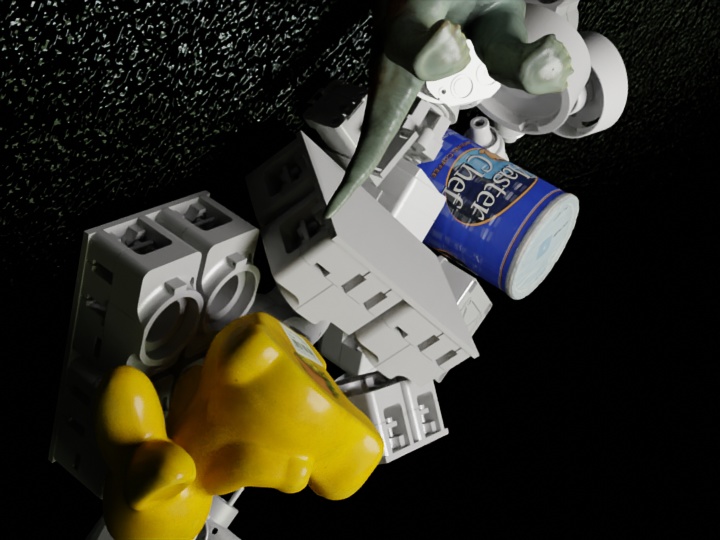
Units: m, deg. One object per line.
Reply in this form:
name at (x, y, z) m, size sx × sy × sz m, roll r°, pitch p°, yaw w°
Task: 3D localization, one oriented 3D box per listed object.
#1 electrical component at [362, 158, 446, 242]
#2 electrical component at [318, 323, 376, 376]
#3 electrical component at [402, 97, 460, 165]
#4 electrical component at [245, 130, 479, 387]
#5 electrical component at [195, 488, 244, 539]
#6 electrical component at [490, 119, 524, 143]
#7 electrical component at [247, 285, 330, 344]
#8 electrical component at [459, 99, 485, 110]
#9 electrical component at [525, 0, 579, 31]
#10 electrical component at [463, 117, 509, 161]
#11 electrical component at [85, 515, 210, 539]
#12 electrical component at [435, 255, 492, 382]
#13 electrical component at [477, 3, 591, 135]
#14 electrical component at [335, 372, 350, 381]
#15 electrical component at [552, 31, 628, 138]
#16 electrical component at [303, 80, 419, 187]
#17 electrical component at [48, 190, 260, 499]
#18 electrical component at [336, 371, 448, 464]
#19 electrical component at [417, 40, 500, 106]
electrical component at (0.027, -0.060, 0.885) m, size 0.061 × 0.062 × 0.096 m, roll -59°, pitch 157°, yaw 4°
electrical component at (-0.003, 0.043, 0.960) m, size 0.054 × 0.059 × 0.095 m, roll -36°, pitch 149°, yaw -40°
electrical component at (0.049, -0.119, 0.865) m, size 0.055 × 0.048 × 0.066 m, roll -59°, pitch -161°, yaw -13°
electrical component at (0.000, 0.000, 0.774) m, size 0.060 × 0.105 × 0.186 m, roll -34°, pitch 137°, yaw 16°
electrical component at (-0.128, 0.208, 0.898) m, size 0.079 × 0.077 × 0.044 m, roll -55°, pitch 156°, yaw -11°
electrical component at (0.146, -0.146, 1.034) m, size 0.048 × 0.048 × 0.062 m, roll -49°, pitch 162°, yaw -19°
electrical component at (-0.063, 0.058, 0.842) m, size 0.138 × 0.074 × 0.052 m, roll -31°, pitch 145°, yaw -46°
electrical component at (0.081, -0.165, 0.879) m, size 0.048 × 0.048 × 0.062 m, roll -50°, pitch 154°, yaw -16°
electrical component at (0.173, -0.227, 0.972) m, size 0.074 × 0.052 × 0.138 m, roll -31°, pitch 145°, yaw -45°
electrical component at (0.114, -0.116, 1.009) m, size 0.048 × 0.048 × 0.062 m, roll -47°, pitch 148°, yaw -23°
electrical component at (-0.175, 0.215, 0.837) m, size 0.096 × 0.061 × 0.062 m, roll -61°, pitch 157°, yaw 9°
electrical component at (0.082, 0.053, 1.139) m, size 0.108 × 0.056 × 0.108 m, roll -55°, pitch 156°, yaw -5°
electrical component at (0.145, -0.176, 0.919) m, size 0.060 × 0.108 × 0.108 m, roll -52°, pitch 157°, yaw -28°
electrical component at (0.012, 0.124, 1.098) m, size 0.089 × 0.050 × 0.055 m, roll -31°, pitch 146°, yaw -46°
electrical component at (0.218, -0.182, 1.066) m, size 0.064 × 0.099 × 0.099 m, roll -28°, pitch 144°, yaw -38°
electrical component at (-0.004, -0.100, 0.770) m, size 0.042 × 0.081 × 0.063 m, roll -51°, pitch 133°, yaw -14°
electrical component at (-0.135, 0.053, 0.714) m, size 0.105 × 0.060 × 0.186 m, roll -27°, pitch 142°, yaw -50°
electrical component at (-0.041, 0.125, 0.853) m, size 0.105 × 0.186 × 0.060 m, roll -8°, pitch 84°, yaw -61°
electrical component at (0.070, -0.163, 0.810) m, size 0.080 × 0.051 × 0.080 m, roll -6°, pitch 110°, yaw -18°
